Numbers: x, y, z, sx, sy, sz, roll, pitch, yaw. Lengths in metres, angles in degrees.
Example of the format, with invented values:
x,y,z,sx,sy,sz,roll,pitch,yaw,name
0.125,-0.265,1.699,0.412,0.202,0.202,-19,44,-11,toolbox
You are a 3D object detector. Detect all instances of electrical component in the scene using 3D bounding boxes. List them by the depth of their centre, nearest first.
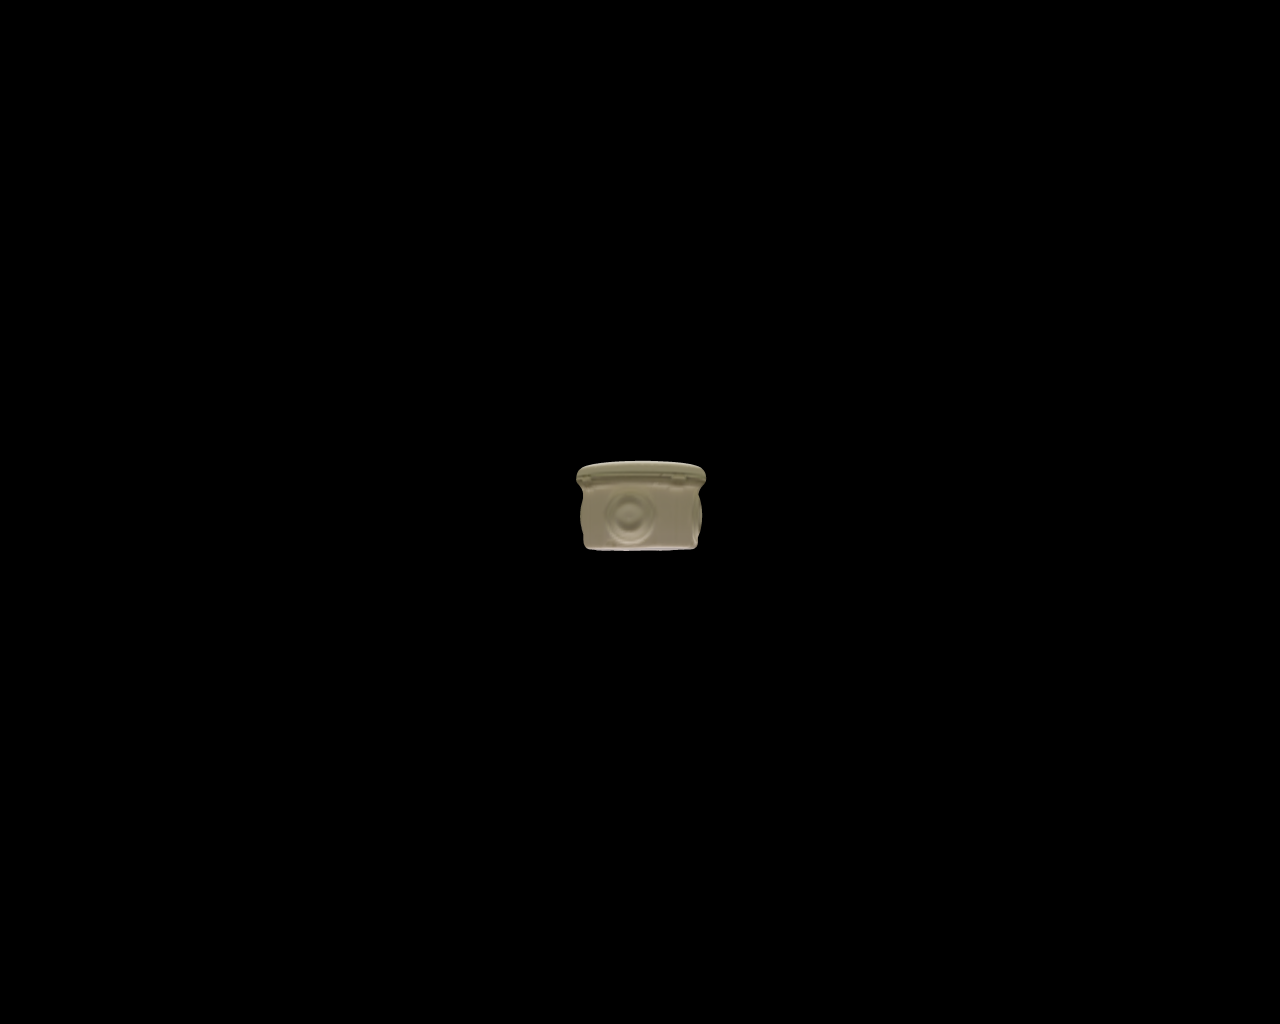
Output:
x,y,z,sx,sy,sz,roll,pitch,yaw,name
0.001,-0.003,0.650,0.080,0.051,0.080,0,-3,0,electrical component
